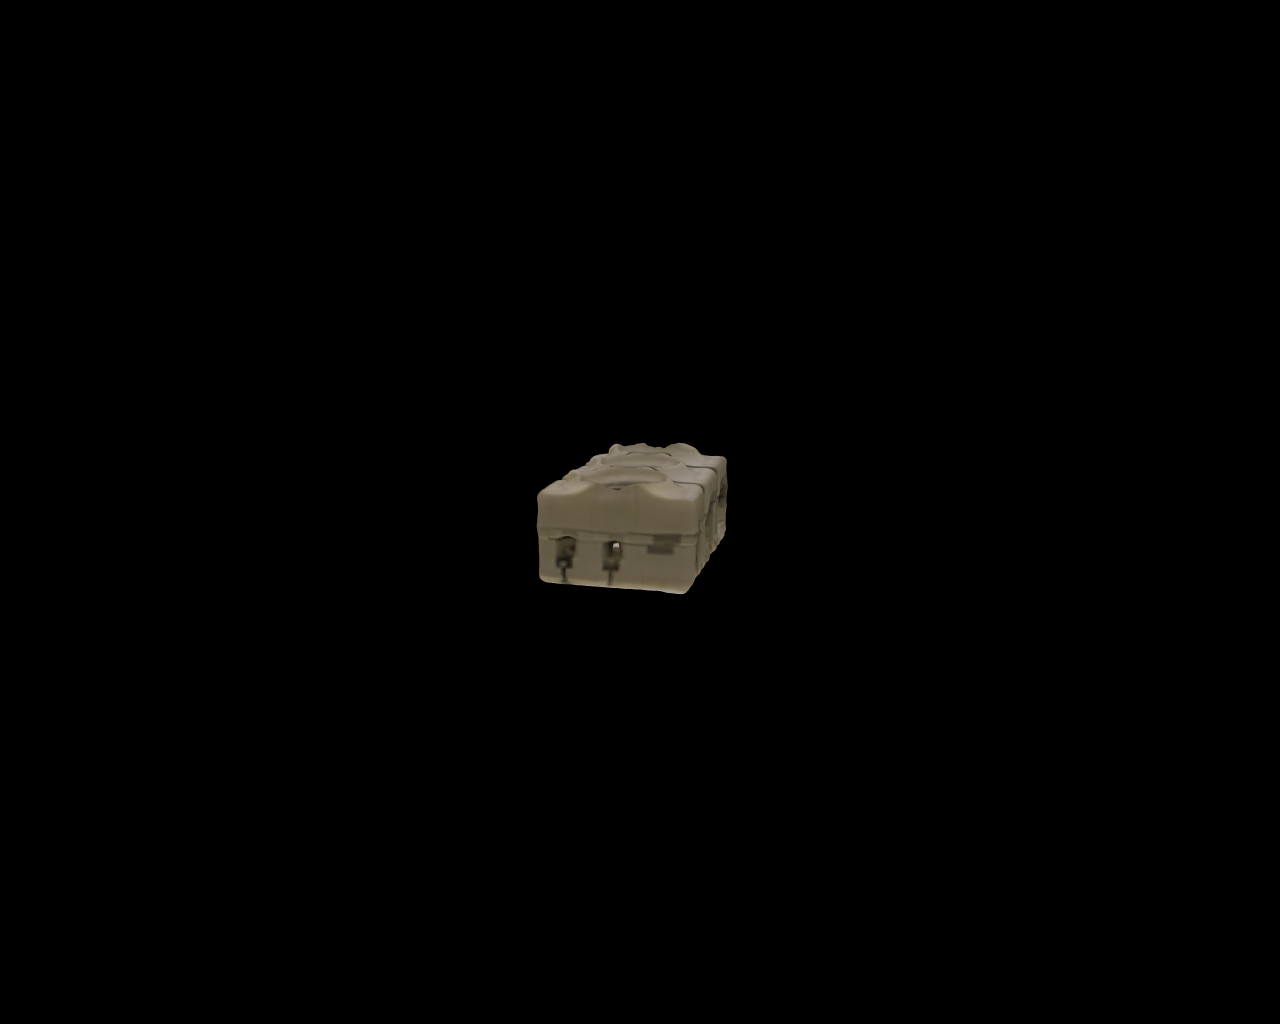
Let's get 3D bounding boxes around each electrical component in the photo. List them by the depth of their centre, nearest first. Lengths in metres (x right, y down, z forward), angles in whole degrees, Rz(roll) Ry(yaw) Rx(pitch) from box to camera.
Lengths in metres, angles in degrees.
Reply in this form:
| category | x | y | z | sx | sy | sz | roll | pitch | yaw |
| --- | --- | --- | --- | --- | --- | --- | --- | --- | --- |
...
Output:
| category | x | y | z | sx | sy | sz | roll | pitch | yaw |
| --- | --- | --- | --- | --- | --- | --- | --- | --- | --- |
| electrical component | 0.001 | -0.003 | 0.650 | 0.089 | 0.061 | 0.150 | 2 | 12 | 11 |
